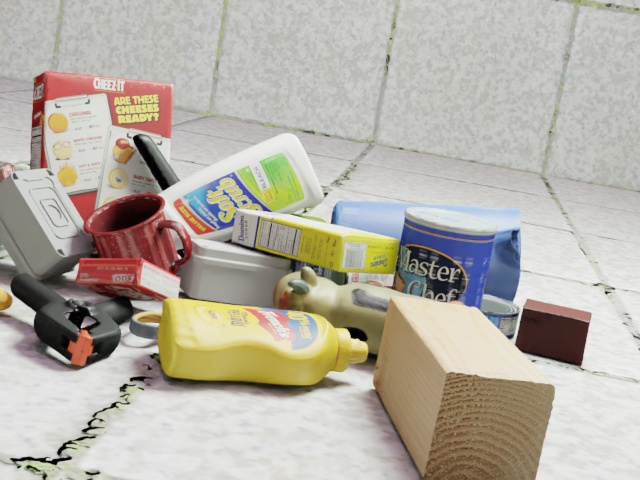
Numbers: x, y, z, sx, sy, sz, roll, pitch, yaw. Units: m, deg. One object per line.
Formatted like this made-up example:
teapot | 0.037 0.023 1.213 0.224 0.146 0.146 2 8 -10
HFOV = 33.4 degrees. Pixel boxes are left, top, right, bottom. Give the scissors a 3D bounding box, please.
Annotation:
scissors | -0.119 0.084 1.089 0.096 0.016 0.201 18 10 21

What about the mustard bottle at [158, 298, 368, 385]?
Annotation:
mustard bottle | -0.048 0.096 0.976 0.191 0.058 0.096 7 20 -17

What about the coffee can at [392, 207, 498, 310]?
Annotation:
coffee can | 0.132 0.043 1.175 0.103 0.140 0.103 9 11 -2

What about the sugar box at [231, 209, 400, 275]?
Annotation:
sugar box | -0.008 0.002 1.189 0.093 0.048 0.177 6 4 -45

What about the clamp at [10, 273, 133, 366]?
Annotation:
clamp | -0.236 0.071 0.991 0.120 0.039 0.171 10 8 -10

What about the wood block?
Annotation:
wood block | 0.113 0.123 0.897 0.090 0.091 0.206 8 11 -10

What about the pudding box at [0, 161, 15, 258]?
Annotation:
pudding box | -0.399 -0.041 1.224 0.090 0.113 0.039 14 16 22

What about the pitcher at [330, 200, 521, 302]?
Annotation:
pitcher | 0.132 0.018 1.383 0.243 0.149 0.145 6 27 -2

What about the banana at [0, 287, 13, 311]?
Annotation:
banana | -0.396 0.045 1.012 0.197 0.037 0.070 2 34 -26

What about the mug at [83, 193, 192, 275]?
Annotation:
mug | -0.192 0.005 1.171 0.117 0.081 0.093 -3 29 22

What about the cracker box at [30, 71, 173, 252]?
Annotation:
cracker box | -0.271 -0.091 1.317 0.163 0.214 0.072 2 0 -29

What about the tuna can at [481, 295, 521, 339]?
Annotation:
tuna can | 0.193 0.090 1.268 0.086 0.034 0.086 9 11 -2

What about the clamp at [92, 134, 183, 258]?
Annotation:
clamp | -0.166 -0.031 1.318 0.209 0.164 0.036 15 -8 -29

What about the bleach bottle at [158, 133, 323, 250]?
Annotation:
bleach bottle | -0.125 -0.036 1.282 0.250 0.102 0.068 -29 13 -21

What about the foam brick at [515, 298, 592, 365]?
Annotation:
foam brick | 0.265 0.103 1.212 0.078 0.053 0.051 13 12 16

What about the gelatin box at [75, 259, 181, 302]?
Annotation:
gelatin box | -0.195 0.042 1.091 0.073 0.030 0.089 1 -14 20

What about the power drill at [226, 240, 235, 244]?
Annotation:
power drill | -0.094 -0.011 1.477 0.184 0.057 0.188 8 14 -28

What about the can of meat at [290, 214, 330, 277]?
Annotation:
can of meat | -0.018 0.017 1.327 0.057 0.084 0.102 7 11 -10

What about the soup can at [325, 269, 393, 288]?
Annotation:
soup can | 0.064 0.050 1.272 0.102 0.068 0.069 5 12 -21
